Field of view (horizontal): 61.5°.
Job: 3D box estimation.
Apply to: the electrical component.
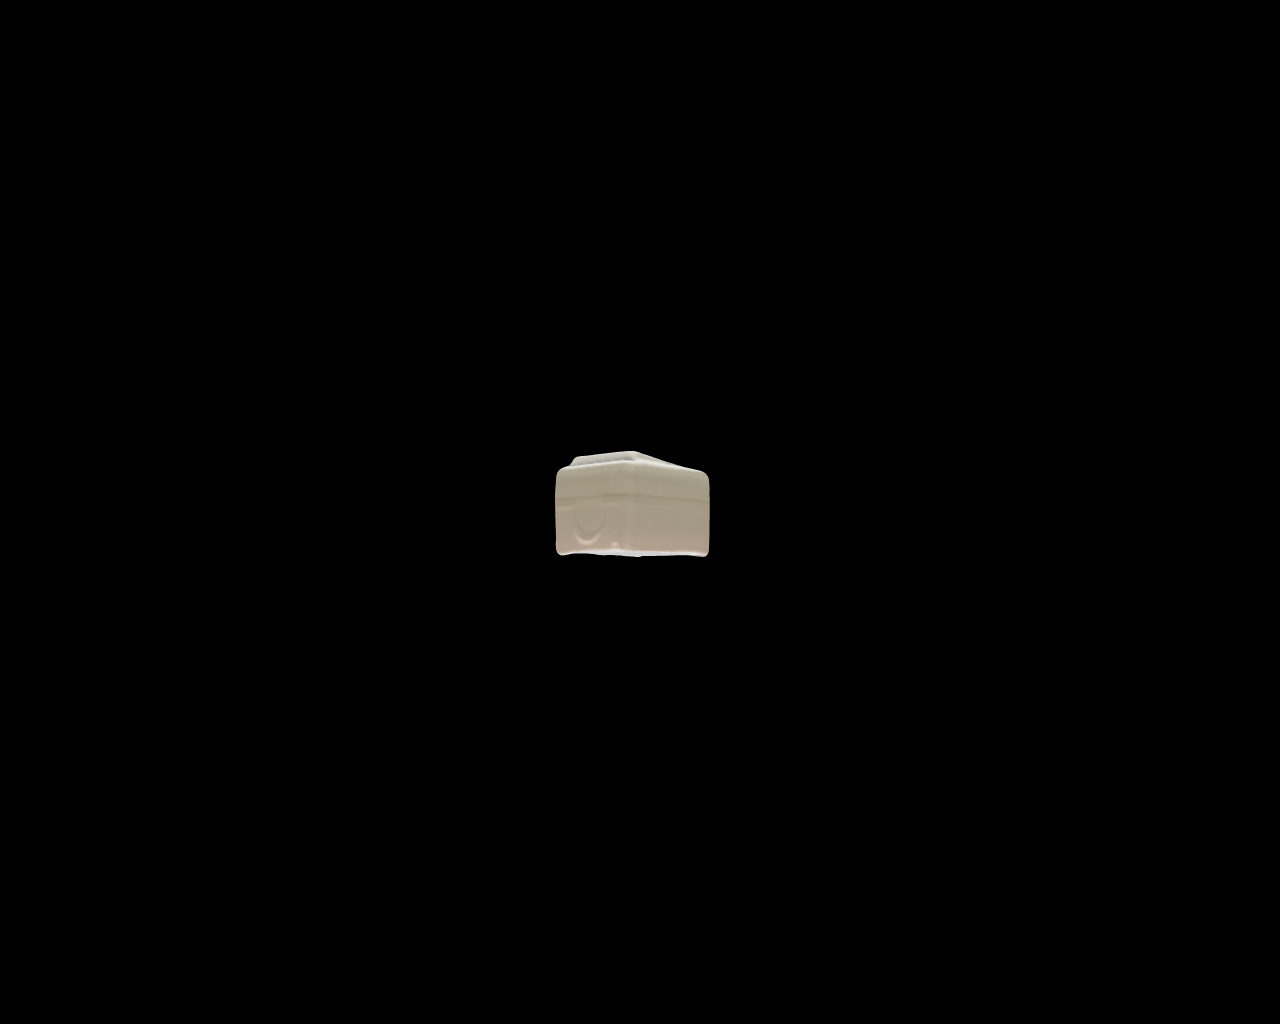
[{"bbox_3d":[0.001,-0.003,0.650,0.061,0.061,0.096,-4,-6,39],"label":"electrical component"}]
